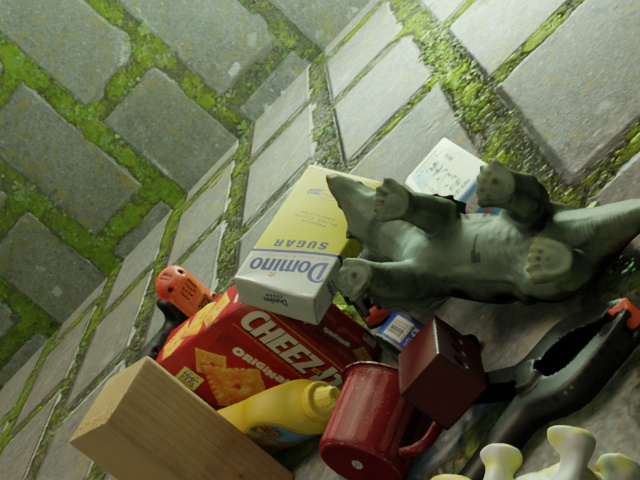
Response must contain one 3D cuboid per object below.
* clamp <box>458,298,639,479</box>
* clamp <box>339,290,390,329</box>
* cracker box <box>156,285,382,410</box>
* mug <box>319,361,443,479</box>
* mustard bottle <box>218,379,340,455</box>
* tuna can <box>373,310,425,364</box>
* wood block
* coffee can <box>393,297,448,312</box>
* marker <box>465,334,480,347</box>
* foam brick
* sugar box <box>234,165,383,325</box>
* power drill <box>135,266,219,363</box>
[{"bbox_3d":[0.166,0.123,0.827,0.210,0.036,0.164,-42,16,34],"label":"clamp"},{"bbox_3d":[0.044,0.062,1.253,0.039,0.120,0.171,-36,36,2],"label":"clamp"},{"bbox_3d":[-0.063,0.132,1.203,0.214,0.164,0.072,-35,23,42],"label":"cracker box"},{"bbox_3d":[0.058,0.166,0.941,0.117,0.093,0.081,-7,45,39],"label":"mug"},{"bbox_3d":[-0.041,0.189,1.135,0.192,0.096,0.058,-31,51,46],"label":"mustard bottle"},{"bbox_3d":[0.093,0.104,0.987,0.033,0.086,0.086,-49,15,-9],"label":"tuna can"},{"bbox_3d":[-0.140,0.226,1.103,0.091,0.206,0.090,-33,22,46],"label":"wood block"},{"bbox_3d":[0.092,0.010,1.186,0.103,0.102,0.140,-47,15,6],"label":"coffee can"},{"bbox_3d":[0.120,0.101,1.046,0.020,0.020,0.121,-53,16,-18],"label":"marker"},{"bbox_3d":[0.101,0.110,0.896,0.051,0.053,0.078,-50,12,18],"label":"foam brick"},{"bbox_3d":[-0.007,0.001,1.104,0.093,0.048,0.176,14,48,22],"label":"sugar box"},{"bbox_3d":[-0.170,0.151,1.327,0.057,0.184,0.187,4,59,42],"label":"power drill"}]
